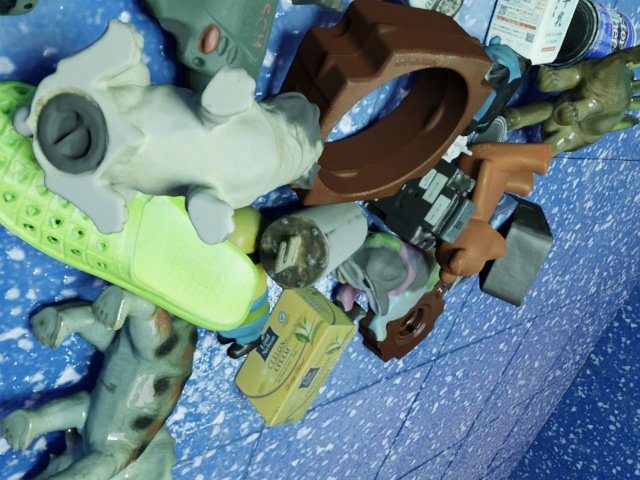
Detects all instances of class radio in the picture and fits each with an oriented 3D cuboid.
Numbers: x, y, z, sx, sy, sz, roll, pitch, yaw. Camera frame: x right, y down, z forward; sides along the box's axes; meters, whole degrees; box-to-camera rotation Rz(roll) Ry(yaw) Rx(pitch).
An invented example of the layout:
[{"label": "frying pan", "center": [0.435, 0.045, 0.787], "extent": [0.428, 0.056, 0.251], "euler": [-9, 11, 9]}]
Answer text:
[{"label": "radio", "center": [0.333, 0.008, 0.928], "extent": [0.229, 0.073, 0.131], "euler": [-50, 161, -67]}]

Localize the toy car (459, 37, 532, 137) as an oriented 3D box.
[{"label": "toy car", "center": [0.179, -0.192, 0.655], "extent": [0.161, 0.103, 0.109], "euler": [-29, 154, -51]}]

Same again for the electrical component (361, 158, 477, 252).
[{"label": "electrical component", "center": [0.134, -0.054, 0.703], "extent": [0.058, 0.134, 0.115], "euler": [17, 110, -48]}]

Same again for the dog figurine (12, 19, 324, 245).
[{"label": "dog figurine", "center": [-0.093, -0.075, 0.397], "extent": [0.190, 0.172, 0.121], "euler": [-48, 161, -75]}]

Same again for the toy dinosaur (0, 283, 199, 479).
[{"label": "toy dinosaur", "center": [-0.192, 0.134, 0.552], "extent": [0.404, 0.131, 0.192], "euler": [-64, 158, 6]}]

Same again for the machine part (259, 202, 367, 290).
[{"label": "machine part", "center": [-0.001, -0.002, 0.600], "extent": [0.079, 0.079, 0.243], "euler": [-65, 170, 18]}]

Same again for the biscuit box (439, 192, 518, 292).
[{"label": "biscuit box", "center": [0.247, -0.003, 0.891], "extent": [0.059, 0.063, 0.202], "euler": [-25, 149, -30]}]

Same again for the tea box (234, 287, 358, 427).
[{"label": "tea box", "center": [-0.036, 0.157, 0.739], "extent": [0.068, 0.098, 0.169], "euler": [11, 111, -50]}]

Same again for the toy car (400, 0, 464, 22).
[{"label": "toy car", "center": [0.075, -0.267, 0.506], "extent": [0.056, 0.073, 0.201], "euler": [-35, 150, 24]}]

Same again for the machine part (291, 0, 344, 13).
[{"label": "machine part", "center": [-0.017, -0.215, 0.388], "extent": [0.139, 0.039, 0.084], "euler": [-10, 132, -51]}]

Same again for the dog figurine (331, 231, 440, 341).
[{"label": "dog figurine", "center": [0.125, 0.029, 0.795], "extent": [0.219, 0.109, 0.191], "euler": [-34, 138, -27]}]

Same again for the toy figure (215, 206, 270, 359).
[{"label": "toy figure", "center": [-0.094, 0.044, 0.598], "extent": [0.089, 0.082, 0.179], "euler": [-43, 139, -42]}]

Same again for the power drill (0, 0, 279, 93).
[{"label": "power drill", "center": [-0.119, -0.165, 0.393], "extent": [0.207, 0.086, 0.232], "euler": [7, 114, -44]}]

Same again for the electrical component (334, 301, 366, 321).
[{"label": "electrical component", "center": [0.035, 0.124, 0.846], "extent": [0.094, 0.021, 0.063], "euler": [19, 107, -52]}]

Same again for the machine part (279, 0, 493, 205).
[{"label": "machine part", "center": [0.056, -0.132, 0.549], "extent": [0.201, 0.087, 0.201], "euler": [-8, 147, -34]}]

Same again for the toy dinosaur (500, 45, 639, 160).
[{"label": "toy dinosaur", "center": [0.385, -0.182, 0.804], "extent": [0.199, 0.105, 0.471], "euler": [-16, 173, -1]}]

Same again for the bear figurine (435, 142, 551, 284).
[{"label": "bear figurine", "center": [0.230, -0.032, 0.732], "extent": [0.120, 0.132, 0.196], "euler": [78, 22, -70]}]

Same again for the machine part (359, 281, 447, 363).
[{"label": "machine part", "center": [0.149, 0.135, 0.946], "extent": [0.179, 0.056, 0.179], "euler": [-27, 139, -27]}]
